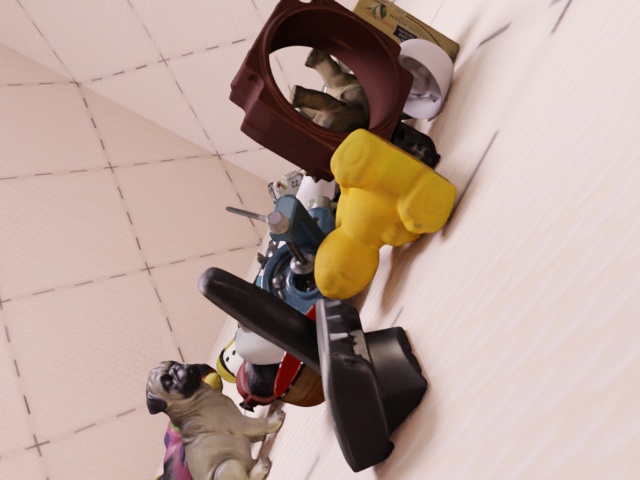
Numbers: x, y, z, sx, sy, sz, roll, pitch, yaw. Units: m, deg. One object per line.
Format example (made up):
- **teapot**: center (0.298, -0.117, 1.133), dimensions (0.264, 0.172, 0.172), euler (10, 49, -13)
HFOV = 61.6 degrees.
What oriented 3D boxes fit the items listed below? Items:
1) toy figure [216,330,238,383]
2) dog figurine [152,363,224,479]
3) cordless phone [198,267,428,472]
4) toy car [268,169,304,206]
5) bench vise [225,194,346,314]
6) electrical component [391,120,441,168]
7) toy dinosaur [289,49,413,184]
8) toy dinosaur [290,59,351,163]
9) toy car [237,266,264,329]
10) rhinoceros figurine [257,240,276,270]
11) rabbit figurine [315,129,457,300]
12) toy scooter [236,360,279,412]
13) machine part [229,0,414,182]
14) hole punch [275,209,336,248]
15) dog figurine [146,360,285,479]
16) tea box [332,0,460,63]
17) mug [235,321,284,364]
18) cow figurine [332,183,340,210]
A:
- **toy figure**: center (-0.151, 0.221, 1.121), dimensions (0.180, 0.089, 0.082), euler (-62, 4, 24)
- **dog figurine**: center (-0.199, 0.301, 0.832), dimensions (0.192, 0.109, 0.219), euler (-76, -10, -63)
- **cordless phone**: center (-0.019, 0.082, 0.429), dimensions (0.088, 0.184, 0.147), euler (-56, 9, 12)
- **toy car**: center (-0.050, -0.063, 0.974), dimensions (0.073, 0.056, 0.201), euler (-26, -20, -14)
- **bench vise**: center (-0.013, 0.011, 0.680), dimensions (0.240, 0.129, 0.223), euler (59, -139, -58)
- **electrical component**: center (0.096, -0.090, 0.700), dimensions (0.115, 0.058, 0.134), euler (-58, 10, 20)
- **toy dinosaur**: center (0.051, -0.217, 0.875), dimensions (0.105, 0.198, 0.471), euler (-58, 10, 39)
- **toy dinosaur**: center (0.000, -0.214, 1.046), dimensions (0.405, 0.131, 0.192), euler (-49, -4, -40)
- **toy car**: center (-0.087, 0.123, 0.988), dimensions (0.109, 0.103, 0.162), euler (-63, 11, 11)
- **rhinoceros figurine**: center (-0.076, 0.055, 1.132), dimensions (0.073, 0.112, 0.190), euler (83, -172, -51)
- **rabbit figurine**: center (0.046, -0.020, 0.574), dimensions (0.173, 0.122, 0.162), euler (-63, 4, 10)
- **toy scooter**: center (-0.093, 0.207, 0.864), dimensions (0.135, 0.075, 0.184), euler (-57, 8, 33)
- **machine part**: center (0.006, -0.193, 0.674), dimensions (0.201, 0.201, 0.087), euler (-66, 11, -25)
- **hole punch**: center (-0.002, -0.003, 0.984), dimensions (0.116, 0.092, 0.142), euler (-26, -23, -41)
- **dog figurine**: center (-0.166, 0.269, 0.722), dimensions (0.121, 0.190, 0.172), euler (-56, 13, 41)
- **tea box**: center (0.114, -0.293, 0.827), dimensions (0.068, 0.170, 0.098), euler (-67, 7, -23)
- **mug**: center (-0.073, 0.130, 0.749), dimensions (0.107, 0.109, 0.081), euler (-28, 43, 27)
- **cow figurine**: center (0.066, -0.121, 0.933), dimensions (0.098, 0.068, 0.167), euler (-31, 36, 64)
